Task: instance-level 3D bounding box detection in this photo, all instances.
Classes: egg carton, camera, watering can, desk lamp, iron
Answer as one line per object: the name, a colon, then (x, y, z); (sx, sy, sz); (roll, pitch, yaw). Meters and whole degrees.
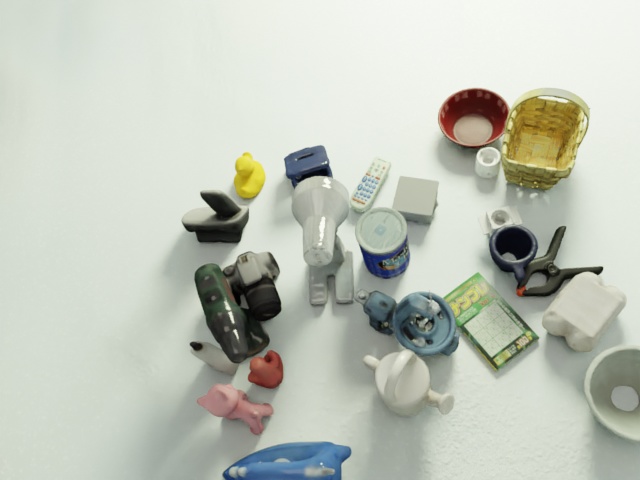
egg carton: (0.500, 0.135, 1.088); (0.107, 0.069, 0.150); (37, 78, 24)
camera: (-0.148, 0.104, 1.219); (0.143, 0.101, 0.136); (-24, 63, 0)
watering can: (0.157, 0.255, 1.034); (0.172, 0.194, 0.101); (5, 67, 14)
desk lamp: (0.011, 0.004, 1.169); (0.117, 0.214, 0.203); (-6, 65, 9)
iron: (-0.075, 0.423, 1.035); (0.258, 0.142, 0.118); (-5, 65, 10)

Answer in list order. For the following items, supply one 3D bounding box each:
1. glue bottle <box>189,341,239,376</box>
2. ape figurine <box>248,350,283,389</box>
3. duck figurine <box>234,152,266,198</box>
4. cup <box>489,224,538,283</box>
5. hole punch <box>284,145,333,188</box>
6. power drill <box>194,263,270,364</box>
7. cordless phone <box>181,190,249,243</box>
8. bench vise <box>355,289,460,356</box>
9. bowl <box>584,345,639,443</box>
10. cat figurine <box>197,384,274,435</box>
glue bottle: (-0.221, 0.227, 1.137); (0.078, 0.173, 0.037); (17, 70, 19)
ape figurine: (-0.113, 0.258, 1.146); (0.078, 0.092, 0.076); (-31, 63, -3)
duck figurine: (-0.175, -0.158, 1.353); (0.077, 0.086, 0.104); (4, 67, 14)
cup: (0.384, 0.039, 1.141); (0.091, 0.095, 0.117); (-9, 64, 8)
hole punch: (-0.031, -0.174, 1.328); (0.108, 0.091, 0.101); (-18, 63, 3)
power drill: (-0.171, 0.162, 1.137); (0.075, 0.209, 0.229); (-30, 63, -3)
cordless phone: (-0.247, -0.070, 1.272); (0.147, 0.185, 0.094); (-4, 65, 10)
bench vise: (0.157, 0.146, 1.070); (0.207, 0.220, 0.121); (5, 67, 14)
bowl: (0.550, 0.275, 1.010); (0.167, 0.075, 0.167); (-4, 65, 10)
cat figurine: (-0.167, 0.322, 1.114); (0.127, 0.118, 0.067); (18, 71, 19)
